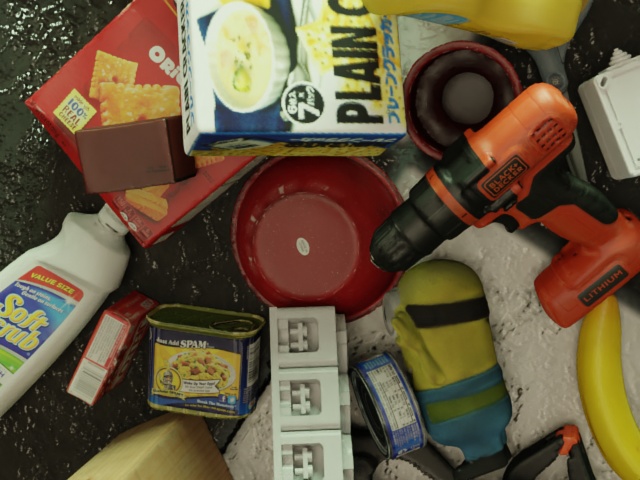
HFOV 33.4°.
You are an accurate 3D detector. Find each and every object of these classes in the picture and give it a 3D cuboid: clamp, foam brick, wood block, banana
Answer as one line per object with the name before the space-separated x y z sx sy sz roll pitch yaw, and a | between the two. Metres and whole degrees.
clamp | 0.178 0.235 0.914 0.120 0.039 0.171 8 104 6
foam brick | -0.146 -0.068 0.848 0.078 0.051 0.053 -6 99 13
wood block | -0.156 0.223 0.900 0.090 0.206 0.091 -24 94 15
clamp | 0.027 0.211 0.924 0.210 0.036 0.164 19 78 5
banana | 0.253 0.141 0.882 0.069 0.037 0.198 -29 94 -2

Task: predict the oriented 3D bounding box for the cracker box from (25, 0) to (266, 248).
cracker box | -0.114 -0.120 0.897 0.214 0.072 0.164 -38 91 16

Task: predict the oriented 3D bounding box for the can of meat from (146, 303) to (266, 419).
can of meat | -0.102 0.108 0.945 0.102 0.057 0.084 7 104 12

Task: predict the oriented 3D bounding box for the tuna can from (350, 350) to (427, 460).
tuna can | 0.056 0.137 0.884 0.033 0.086 0.086 -20 96 -10

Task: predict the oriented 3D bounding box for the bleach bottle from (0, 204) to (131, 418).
bleach bottle | -0.261 0.056 0.970 0.102 0.068 0.251 43 104 1

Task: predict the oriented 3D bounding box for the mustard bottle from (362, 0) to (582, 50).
mustard bottle | 0.087 -0.179 0.760 0.191 0.096 0.058 5 106 -32

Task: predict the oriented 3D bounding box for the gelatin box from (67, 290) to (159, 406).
gelatin box | -0.183 0.095 0.952 0.030 0.073 0.089 29 104 5

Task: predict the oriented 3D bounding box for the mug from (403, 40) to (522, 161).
mug | 0.123 -0.101 0.840 0.117 0.081 0.093 44 106 2

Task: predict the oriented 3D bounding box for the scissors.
scissors | 0.201 -0.143 0.849 0.096 0.016 0.202 -30 93 16

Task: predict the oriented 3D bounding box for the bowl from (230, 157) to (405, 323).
bowl | -0.006 0.001 0.903 0.162 0.055 0.162 2 100 13

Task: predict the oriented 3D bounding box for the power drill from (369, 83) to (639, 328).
power drill | 0.153 -0.007 0.815 0.185 0.057 0.187 -41 126 18
